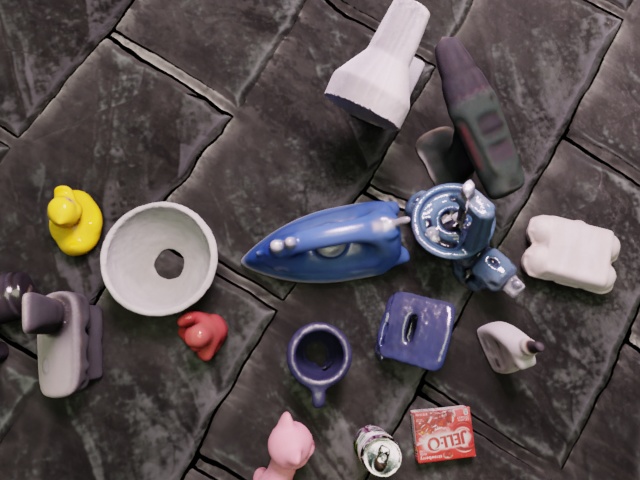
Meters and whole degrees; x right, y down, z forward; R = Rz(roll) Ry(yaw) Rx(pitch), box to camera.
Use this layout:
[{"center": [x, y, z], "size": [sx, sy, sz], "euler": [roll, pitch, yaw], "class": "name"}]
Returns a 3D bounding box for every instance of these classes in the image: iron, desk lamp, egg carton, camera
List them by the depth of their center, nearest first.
[{"center": [-0.478, 0.107, 0.808], "size": [0.137, 0.100, 0.143], "euler": [-17, 82, -7], "class": "camera"}, {"center": [0.008, 0.003, 0.841], "size": [0.258, 0.141, 0.118], "euler": [-11, 81, -6], "class": "iron"}, {"center": [0.092, -0.247, 0.854], "size": [0.118, 0.213, 0.203], "euler": [26, 79, 1], "class": "desk lamp"}, {"center": [0.394, 0.022, 0.903], "size": [0.150, 0.069, 0.107], "euler": [13, 79, -2], "class": "egg carton"}]

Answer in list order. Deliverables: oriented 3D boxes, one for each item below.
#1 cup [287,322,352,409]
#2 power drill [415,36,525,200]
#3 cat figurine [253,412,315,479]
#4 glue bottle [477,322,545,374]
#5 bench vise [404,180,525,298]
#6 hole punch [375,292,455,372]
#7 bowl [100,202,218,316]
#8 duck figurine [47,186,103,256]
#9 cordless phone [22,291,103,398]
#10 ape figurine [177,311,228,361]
[{"center": [-0.003, 0.181, 0.833], "size": [0.091, 0.095, 0.118], "euler": [0, 80, -4], "class": "cup"}, {"center": [0.210, -0.158, 0.850], "size": [0.075, 0.208, 0.229], "euler": [-27, 83, -8], "class": "power drill"}, {"center": [-0.048, 0.306, 0.797], "size": [0.067, 0.117, 0.128], "euler": [19, 79, 0], "class": "cat figurine"}, {"center": [0.278, 0.154, 0.819], "size": [0.037, 0.173, 0.078], "euler": [-20, 82, -7], "class": "glue bottle"}, {"center": [0.227, -0.014, 0.820], "size": [0.207, 0.219, 0.121], "euler": [30, 79, 2], "class": "bench vise"}, {"center": [0.140, 0.137, 0.853], "size": [0.101, 0.091, 0.109], "euler": [16, 79, -1], "class": "hole punch"}, {"center": [-0.232, 0.032, 0.852], "size": [0.167, 0.074, 0.167], "euler": [1, 80, -4], "class": "bowl"}, {"center": [-0.371, -0.031, 0.847], "size": [0.077, 0.086, 0.104], "euler": [-8, 81, -5], "class": "duck figurine"}, {"center": [-0.363, 0.139, 0.768], "size": [0.094, 0.185, 0.147], "euler": [-8, 81, -5], "class": "cordless phone"}, {"center": [-0.173, 0.138, 0.830], "size": [0.076, 0.092, 0.078], "euler": [-13, 81, -6], "class": "ape figurine"}]
